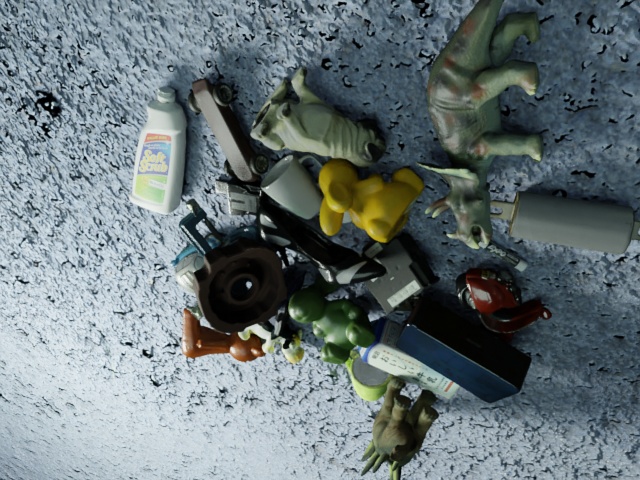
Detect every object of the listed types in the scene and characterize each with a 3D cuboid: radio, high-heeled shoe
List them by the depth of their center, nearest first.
[{"bbox_3d":[-0.002,-0.003,0.968,0.249,0.086,0.145,3,122,29],"label":"high-heeled shoe"},{"bbox_3d":[0.264,0.212,1.022,0.230,0.073,0.131,31,151,9],"label":"radio"}]

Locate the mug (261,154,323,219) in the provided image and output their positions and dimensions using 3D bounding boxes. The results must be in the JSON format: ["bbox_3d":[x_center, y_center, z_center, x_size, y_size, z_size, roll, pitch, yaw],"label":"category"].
[{"bbox_3d":[-0.034,-0.098,0.974,0.109,0.081,0.107,-42,115,5],"label":"mug"}]

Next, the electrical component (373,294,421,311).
[{"bbox_3d":[0.159,0.107,1.062,0.102,0.045,0.078,-6,150,28],"label":"electrical component"}]

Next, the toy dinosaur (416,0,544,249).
[{"bbox_3d":[0.219,-0.195,0.775,0.192,0.131,0.404,-3,117,23],"label":"toy dinosaur"}]

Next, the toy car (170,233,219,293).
[{"bbox_3d":[-0.256,0.063,1.156,0.162,0.103,0.109,-30,111,37],"label":"toy car"}]

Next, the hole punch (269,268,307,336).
[{"bbox_3d":[-0.094,0.120,1.119,0.092,0.142,0.115,29,141,5],"label":"hole punch"}]

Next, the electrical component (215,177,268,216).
[{"bbox_3d":[-0.155,-0.089,1.040,0.119,0.048,0.074,14,128,10],"label":"electrical component"}]

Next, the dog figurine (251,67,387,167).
[{"bbox_3d":[-0.004,-0.171,0.897,0.190,0.121,0.172,32,166,-25],"label":"dog figurine"}]

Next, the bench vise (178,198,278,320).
[{"bbox_3d":[-0.198,0.032,1.038,0.240,0.223,0.129,57,167,-28],"label":"bench vise"}]

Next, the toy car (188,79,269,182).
[{"bbox_3d":[-0.162,-0.195,0.961,0.089,0.053,0.202,1,126,45],"label":"toy car"}]

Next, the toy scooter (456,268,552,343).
[{"bbox_3d":[0.337,0.116,0.975,0.135,0.075,0.183,-17,120,31],"label":"toy scooter"}]

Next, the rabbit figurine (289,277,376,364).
[{"bbox_3d":[0.016,0.138,1.068,0.170,0.159,0.121,33,130,-28],"label":"rabbit figurine"}]

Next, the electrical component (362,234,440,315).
[{"bbox_3d":[0.137,0.053,0.995,0.115,0.058,0.134,-39,77,30],"label":"electrical component"}]

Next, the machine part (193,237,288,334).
[{"bbox_3d":[-0.146,0.083,0.984,0.056,0.179,0.179,38,151,56],"label":"machine part"}]

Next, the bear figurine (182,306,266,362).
[{"bbox_3d":[-0.225,0.222,1.267,0.196,0.120,0.132,1,84,-9],"label":"bear figurine"}]

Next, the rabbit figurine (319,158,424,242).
[{"bbox_3d":[0.063,-0.070,0.917,0.173,0.162,0.121,40,144,13],"label":"rabbit figurine"}]

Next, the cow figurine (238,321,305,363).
[{"bbox_3d":[-0.097,0.208,1.224,0.167,0.068,0.098,31,124,-3],"label":"cow figurine"}]

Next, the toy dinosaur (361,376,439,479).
[{"bbox_3d":[0.154,0.387,1.104,0.105,0.471,0.198,26,90,11],"label":"toy dinosaur"}]

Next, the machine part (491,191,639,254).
[{"bbox_3d":[0.391,-0.028,0.846,0.243,0.079,0.079,10,127,13],"label":"machine part"}]
